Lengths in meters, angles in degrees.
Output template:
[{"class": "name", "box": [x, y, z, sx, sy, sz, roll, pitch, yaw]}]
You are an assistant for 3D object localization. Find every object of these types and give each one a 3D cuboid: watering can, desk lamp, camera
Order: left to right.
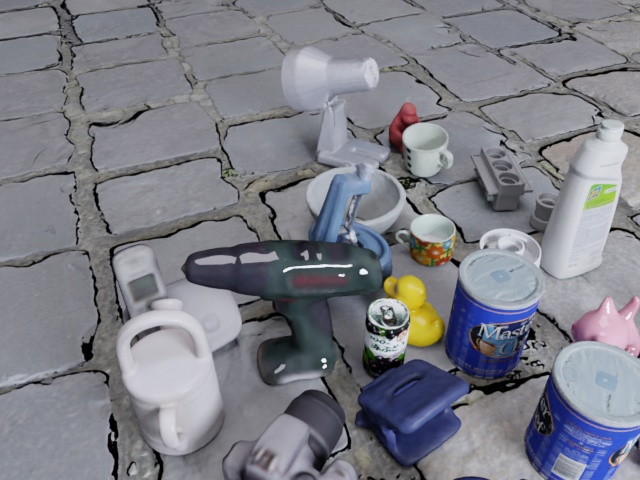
[{"class": "watering can", "box": [-0.173, 0.143, 0.647, 0.101, 0.194, 0.172, -23, 45, -24]}, {"class": "camera", "box": [-0.014, 0.231, 0.614, 0.142, 0.101, 0.137, 20, 45, 22]}, {"class": "desk lamp", "box": [0.034, -0.257, 1.098, 0.202, 0.214, 0.118, 19, 44, 21]}]

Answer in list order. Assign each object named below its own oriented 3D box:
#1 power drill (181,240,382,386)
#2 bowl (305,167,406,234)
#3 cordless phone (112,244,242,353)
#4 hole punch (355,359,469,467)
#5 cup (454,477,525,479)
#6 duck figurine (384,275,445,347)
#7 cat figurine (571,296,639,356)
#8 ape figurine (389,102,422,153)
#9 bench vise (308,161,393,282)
[{"class": "power drill", "box": [-0.039, 0.084, 0.704, 0.230, 0.209, 0.075, -9, 41, -10]}, {"class": "bowl", "box": [0.058, -0.051, 0.963, 0.167, 0.075, 0.167, 0, 40, 0]}, {"class": "cordless phone", "box": [-0.184, 0.072, 0.737, 0.148, 0.185, 0.093, -26, 47, -27]}, {"class": "hole punch", "box": [0.104, 0.189, 0.670, 0.109, 0.091, 0.100, -26, 46, -27]}, {"class": "cup", "box": [0.158, 0.284, 0.554, 0.118, 0.095, 0.091, -26, 46, -26]}, {"class": "duck figurine", "box": [0.126, 0.090, 0.789, 0.104, 0.086, 0.078, 32, 50, 32]}, {"class": "cat figurine", "box": [0.368, 0.116, 0.732, 0.128, 0.118, 0.067, -26, 46, -27]}, {"class": "ape figurine", "box": [0.175, -0.234, 1.164, 0.078, 0.092, 0.076, -13, 42, -14]}, {"class": "bench vise", "box": [0.015, 0.008, 0.782, 0.208, 0.220, 0.121, -32, 49, -31]}]
